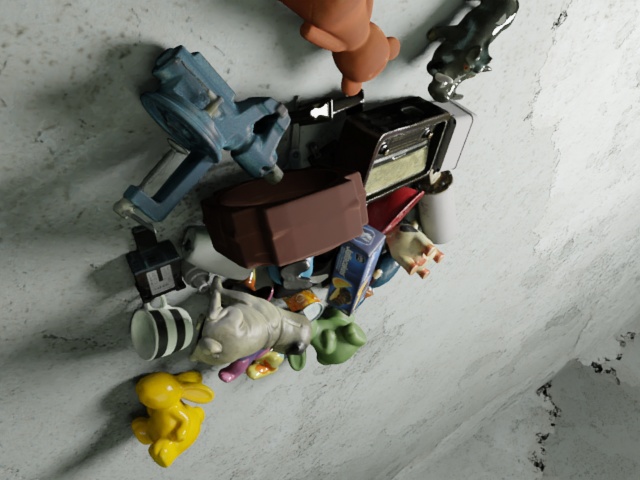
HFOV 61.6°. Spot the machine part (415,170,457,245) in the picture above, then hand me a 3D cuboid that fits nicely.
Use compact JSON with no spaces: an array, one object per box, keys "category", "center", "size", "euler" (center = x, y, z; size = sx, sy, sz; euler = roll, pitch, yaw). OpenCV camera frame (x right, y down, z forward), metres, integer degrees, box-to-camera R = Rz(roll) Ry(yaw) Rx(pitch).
[{"category":"machine part","center":[0.241,-0.068,1.107],"size":[0.079,0.079,0.243],"euler":[-33,143,-9]}]

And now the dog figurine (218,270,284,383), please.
[{"category":"dog figurine","center":[-0.125,0.152,0.999],"size":[0.191,0.109,0.219],"euler":[2,123,-39]}]

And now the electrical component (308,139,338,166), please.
[{"category":"electrical component","center":[0.015,-0.136,0.894],"size":[0.063,0.021,0.093],"euler":[-37,142,-4]}]

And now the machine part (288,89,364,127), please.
[{"category":"machine part","center":[0.013,-0.193,0.794],"size":[0.139,0.084,0.039],"euler":[-26,102,-41]}]

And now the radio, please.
[{"category":"radio","center":[0.118,-0.150,0.880],"size":[0.229,0.073,0.131],"euler":[-28,144,-44]}]

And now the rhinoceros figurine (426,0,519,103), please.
[{"category":"rhinoceros figurine","center":[0.233,-0.301,0.842],"size":[0.190,0.112,0.073],"euler":[-53,144,3]}]

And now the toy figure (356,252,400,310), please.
[{"category":"toy figure","center":[0.110,0.091,1.173],"size":[0.154,0.058,0.064],"euler":[-45,137,14]}]

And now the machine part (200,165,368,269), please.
[{"category":"machine part","center":[-0.050,-0.037,0.757],"size":[0.201,0.201,0.087],"euler":[-22,111,-25]}]

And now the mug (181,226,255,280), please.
[{"category":"mug","center":[-0.157,0.007,0.850],"size":[0.107,0.081,0.109],"euler":[11,113,-38]}]

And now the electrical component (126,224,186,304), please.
[{"category":"electrical component","center":[-0.252,0.034,0.820],"size":[0.075,0.048,0.119],"euler":[-19,139,-26]}]

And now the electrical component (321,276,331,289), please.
[{"category":"electrical component","center":[0.044,0.068,1.108],"size":[0.102,0.045,0.078],"euler":[7,151,-41]}]

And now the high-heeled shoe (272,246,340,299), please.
[{"category":"high-heeled shoe","center":[-0.002,-0.003,0.948],"size":[0.249,0.086,0.145],"euler":[-49,162,-15]}]

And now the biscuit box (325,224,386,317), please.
[{"category":"biscuit box","center":[0.061,0.056,0.978],"size":[0.063,0.059,0.202],"euler":[-47,160,-35]}]

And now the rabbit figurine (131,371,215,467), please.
[{"category":"rabbit figurine","center":[-0.285,0.320,1.029],"size":[0.162,0.122,0.173],"euler":[-26,122,-21]}]

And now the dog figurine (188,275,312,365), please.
[{"category":"dog figurine","center":[-0.096,0.151,0.845],"size":[0.190,0.172,0.121],"euler":[20,119,-12]}]

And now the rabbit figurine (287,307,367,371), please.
[{"category":"rabbit figurine","center":[-0.015,0.196,1.154],"size":[0.170,0.121,0.159],"euler":[31,113,-32]}]

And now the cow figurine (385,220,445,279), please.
[{"category":"cow figurine","center":[0.180,0.012,1.071],"size":[0.085,0.127,0.195],"euler":[-48,158,11]}]

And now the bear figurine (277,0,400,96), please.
[{"category":"bear figurine","center":[0.026,-0.290,0.700],"size":[0.120,0.132,0.195],"euler":[-43,160,6]}]

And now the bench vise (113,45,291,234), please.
[{"category":"bench vise","center":[-0.156,-0.109,0.682],"size":[0.240,0.129,0.223],"euler":[-53,137,-13]}]

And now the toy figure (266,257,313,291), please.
[{"category":"toy figure","center":[-0.057,0.018,0.864],"size":[0.089,0.180,0.082],"euler":[15,110,-14]}]
